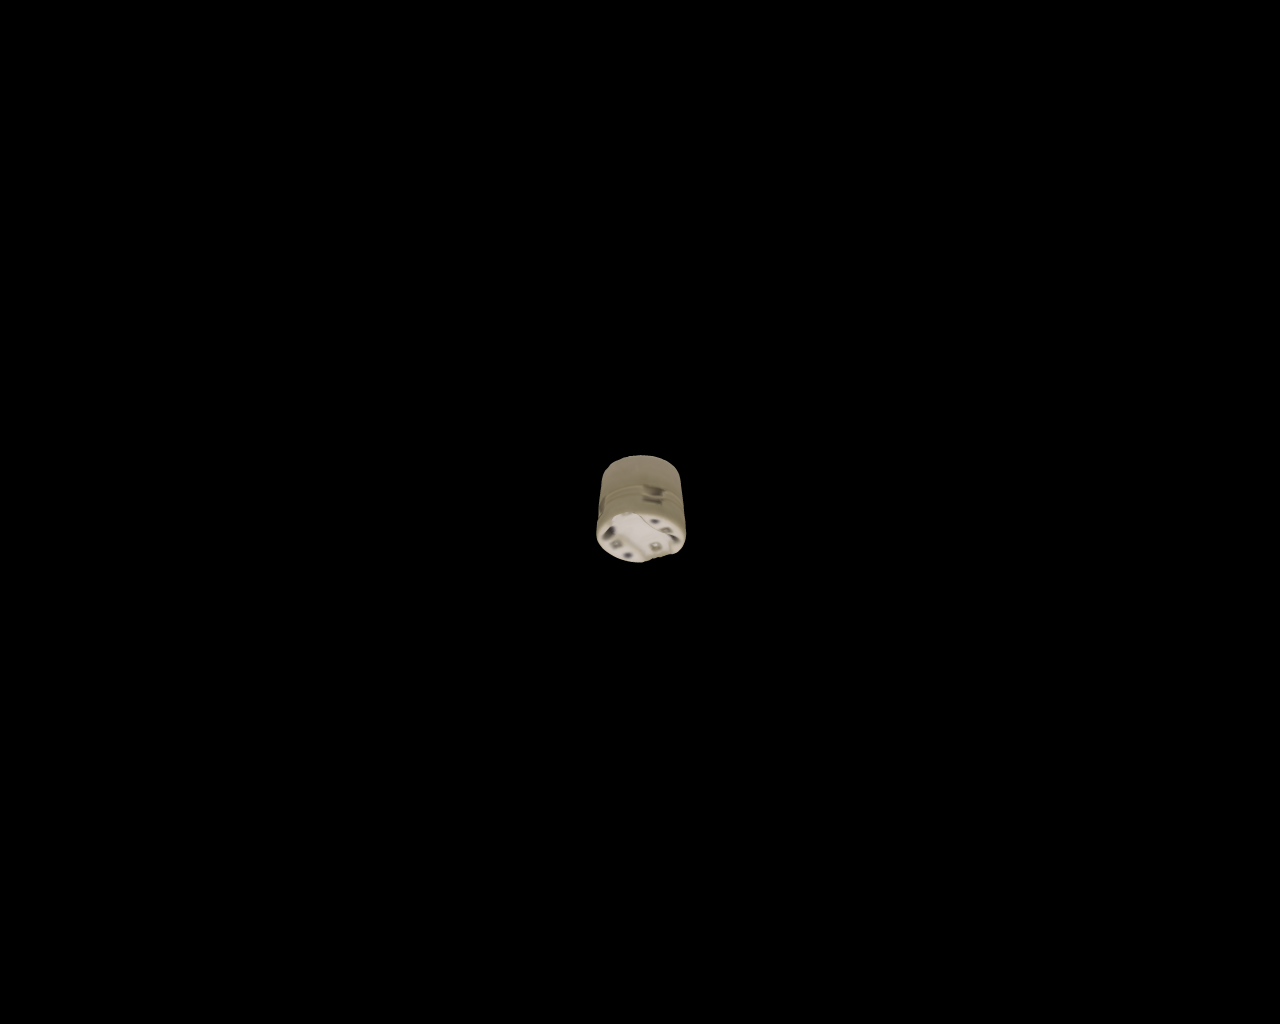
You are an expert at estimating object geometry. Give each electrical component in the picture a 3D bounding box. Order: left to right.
[{"bbox_3d":[0.001,-0.003,0.650,0.055,0.047,0.055,0,-35,0],"label":"electrical component"}]
